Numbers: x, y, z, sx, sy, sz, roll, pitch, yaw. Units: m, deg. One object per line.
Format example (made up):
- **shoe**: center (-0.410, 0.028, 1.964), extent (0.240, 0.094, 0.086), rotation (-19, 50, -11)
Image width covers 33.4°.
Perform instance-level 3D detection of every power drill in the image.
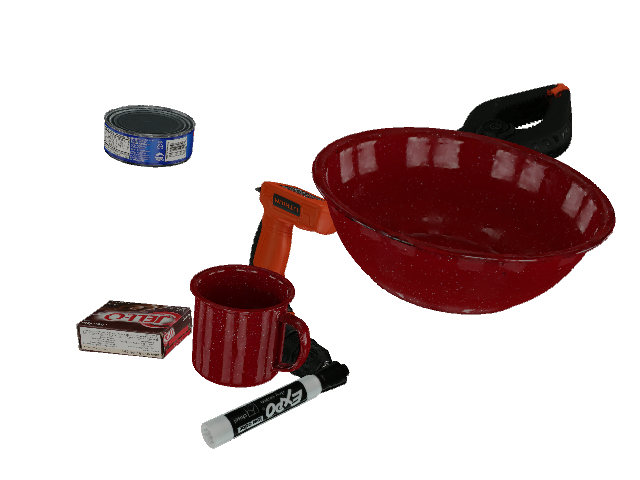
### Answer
- **power drill**: center (-0.035, 0.042, 1.159), extent (0.185, 0.188, 0.057), rotation (27, 11, 38)

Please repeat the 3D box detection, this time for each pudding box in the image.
- **pudding box**: center (-0.223, 0.106, 1.287), extent (0.114, 0.039, 0.090), rotation (2, 15, 15)

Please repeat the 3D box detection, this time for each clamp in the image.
- **clamp**: center (0.152, -0.075, 0.893), extent (0.209, 0.036, 0.165), rotation (-29, 40, -28)

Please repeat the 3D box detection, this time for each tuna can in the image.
- **tuna can**: center (-0.163, -0.100, 1.017), extent (0.086, 0.034, 0.086), rotation (6, 24, -3)

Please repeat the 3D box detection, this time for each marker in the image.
- **marker**: center (-0.029, 0.114, 0.757), extent (0.120, 0.020, 0.020), rotation (-22, 12, -31)

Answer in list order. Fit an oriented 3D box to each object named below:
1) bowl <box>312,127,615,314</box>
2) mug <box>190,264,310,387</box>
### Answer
- **bowl**: center (0.072, -0.006, 0.577), extent (0.162, 0.055, 0.162), rotation (6, 27, -3)
- **mug**: center (-0.061, 0.080, 0.948), extent (0.117, 0.081, 0.093), rotation (16, 25, 21)
